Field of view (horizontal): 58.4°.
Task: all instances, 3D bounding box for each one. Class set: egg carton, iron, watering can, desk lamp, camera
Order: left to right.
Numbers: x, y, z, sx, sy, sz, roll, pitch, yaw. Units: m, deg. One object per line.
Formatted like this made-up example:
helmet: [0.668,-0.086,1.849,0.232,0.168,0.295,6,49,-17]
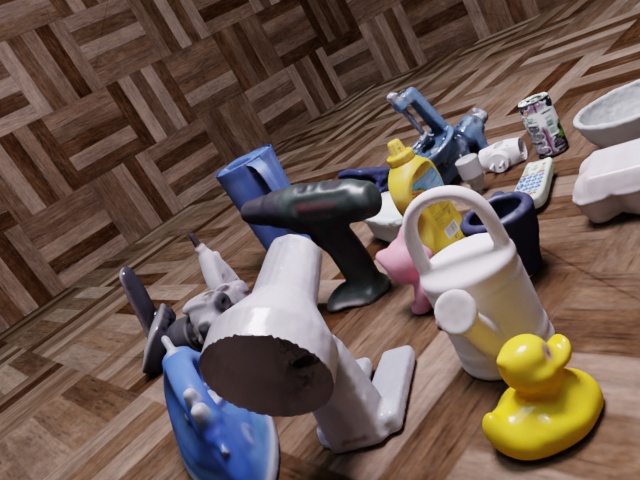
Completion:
iron: [-0.131,0.196,0.663,0.119,0.142,0.257,-35,17,-15]
camera: [-0.199,0.140,1.012,0.136,0.101,0.143,-22,18,24]
desk lamp: [-0.007,0.112,0.576,0.117,0.214,0.203,-22,19,26]
watering can: [0.151,0.037,0.563,0.101,0.194,0.173,-28,17,7]
egg carton: [0.394,-0.079,0.709,0.150,0.069,0.107,-16,22,39]

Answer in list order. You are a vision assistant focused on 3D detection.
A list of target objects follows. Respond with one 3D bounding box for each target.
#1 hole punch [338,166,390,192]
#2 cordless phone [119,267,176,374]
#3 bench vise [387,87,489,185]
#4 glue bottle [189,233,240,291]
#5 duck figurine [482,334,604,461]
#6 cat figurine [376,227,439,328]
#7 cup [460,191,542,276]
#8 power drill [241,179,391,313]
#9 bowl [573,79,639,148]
hole punch: [0.110,-0.143,1.332,0.101,0.091,0.108,-38,19,-24]
cordless phone: [-0.330,0.145,1.069,0.094,0.185,0.147,-32,17,-6]
bench vise: [0.225,-0.214,1.122,0.208,0.220,0.121,-40,20,-30]
glue bottle: [-0.209,0.059,1.138,0.037,0.173,0.078,-23,18,22]
duck figurine: [0.173,0.121,0.472,0.104,0.086,0.077,-32,17,-8]
cat figurine: [0.129,0.038,0.729,0.067,0.118,0.127,-35,17,-15]
cup: [0.235,-0.005,0.717,0.091,0.095,0.118,-22,19,26]
power drill: [0.008,0.003,0.874,0.229,0.209,0.076,-19,20,33]
bowl: [0.475,-0.179,0.856,0.167,0.075,0.167,-27,17,9]
